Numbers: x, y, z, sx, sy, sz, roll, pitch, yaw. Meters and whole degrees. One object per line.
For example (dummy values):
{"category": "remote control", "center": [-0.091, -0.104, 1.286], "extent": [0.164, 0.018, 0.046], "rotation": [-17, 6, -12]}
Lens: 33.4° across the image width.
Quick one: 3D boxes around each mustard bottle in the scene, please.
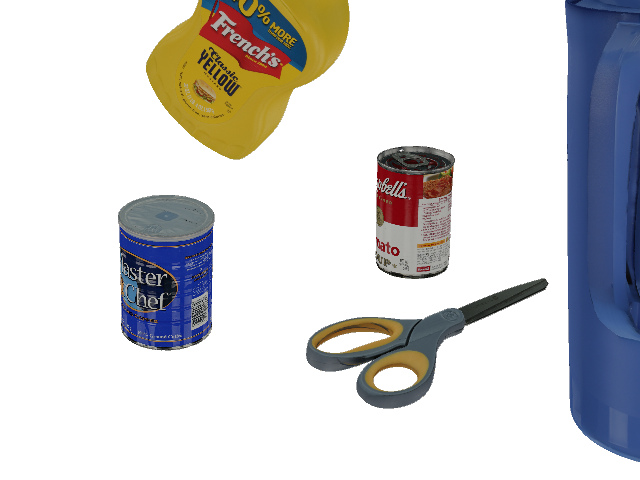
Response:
{"category": "mustard bottle", "center": [-0.036, -0.135, 0.675], "extent": [0.058, 0.096, 0.192], "rotation": [-44, 2, -42]}

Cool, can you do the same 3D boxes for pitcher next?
{"category": "pitcher", "center": [0.183, -0.007, 0.548], "extent": [0.149, 0.243, 0.145], "rotation": [-4, 18, -7]}

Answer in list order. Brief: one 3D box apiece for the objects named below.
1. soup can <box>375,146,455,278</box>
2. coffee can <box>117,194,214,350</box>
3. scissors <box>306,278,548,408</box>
{"category": "soup can", "center": [0.083, -0.025, 0.947], "extent": [0.068, 0.102, 0.068], "rotation": [0, 23, 0]}
{"category": "coffee can", "center": [-0.169, 0.034, 1.170], "extent": [0.103, 0.140, 0.103], "rotation": [3, 27, -2]}
{"category": "scissors", "center": [0.091, 0.069, 0.734], "extent": [0.201, 0.016, 0.096], "rotation": [-9, 34, -17]}
